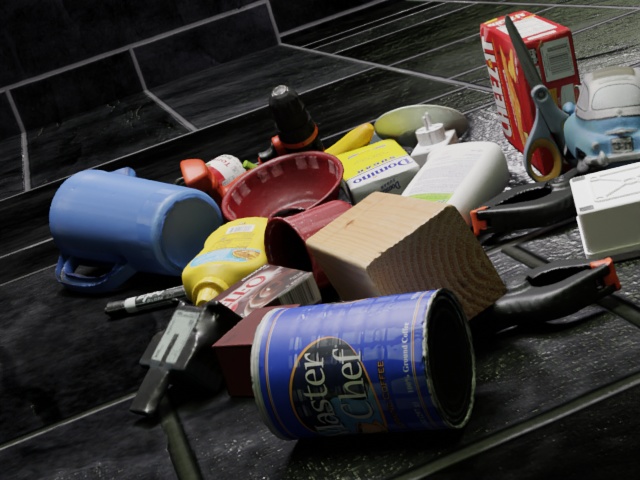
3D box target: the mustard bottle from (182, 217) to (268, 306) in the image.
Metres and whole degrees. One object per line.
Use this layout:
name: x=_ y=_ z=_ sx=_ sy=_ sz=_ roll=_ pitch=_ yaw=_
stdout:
mustard bottle: x=-0.100 y=0.033 z=1.182 sx=0.096 sy=0.058 sz=0.191 roll=-5 pitch=20 yaw=14

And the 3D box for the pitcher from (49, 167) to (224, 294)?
pitcher: x=-0.238 y=-0.010 z=1.365 sx=0.144 sy=0.149 sz=0.243 roll=-11 pitch=13 yaw=-40

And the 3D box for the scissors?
scissors: x=0.237 y=-0.146 z=1.202 sx=0.096 sy=0.201 sz=0.016 roll=-41 pitch=9 yaw=5

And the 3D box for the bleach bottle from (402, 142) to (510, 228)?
bleach bottle: x=0.120 y=-0.029 z=1.156 sx=0.103 sy=0.068 sz=0.250 roll=-7 pitch=23 yaw=34

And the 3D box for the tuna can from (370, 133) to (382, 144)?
tuna can: x=0.067 y=-0.130 z=1.555 sx=0.086 sy=0.034 sz=0.086 roll=-16 pitch=18 yaw=5

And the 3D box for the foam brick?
foam brick: x=-0.049 y=0.098 z=0.951 sx=0.053 sy=0.051 sz=0.078 roll=-7 pitch=20 yaw=35

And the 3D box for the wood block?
wood block: x=0.068 y=0.021 z=0.936 sx=0.090 sy=0.090 sz=0.206 roll=-35 pitch=12 yaw=-8

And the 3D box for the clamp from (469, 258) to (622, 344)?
clamp: x=0.167 y=0.048 z=0.916 sx=0.171 sy=0.039 sz=0.120 roll=-17 pitch=22 yaw=11

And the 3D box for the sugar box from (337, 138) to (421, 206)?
sugar box: x=0.074 y=-0.085 z=1.394 sx=0.093 sy=0.048 sz=0.176 roll=-19 pitch=16 yaw=-2

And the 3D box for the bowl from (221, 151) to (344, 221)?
bowl: x=-0.039 y=-0.046 z=1.336 sx=0.162 sy=0.055 sz=0.162 roll=-16 pitch=31 yaw=10

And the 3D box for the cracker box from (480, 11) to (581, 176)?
cracker box: x=0.263 y=-0.185 z=1.317 sx=0.072 sy=0.164 sz=0.213 roll=-15 pitch=18 yaw=1

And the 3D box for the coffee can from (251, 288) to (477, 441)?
coffee can: x=0.034 y=0.094 z=0.797 sx=0.140 sy=0.103 sz=0.102 roll=-9 pitch=20 yaw=26

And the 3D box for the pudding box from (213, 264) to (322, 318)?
pudding box: x=-0.067 y=0.069 z=1.068 sx=0.113 sy=0.039 sz=0.090 roll=-31 pitch=22 yaw=-28

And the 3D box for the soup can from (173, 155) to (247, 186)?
soup can: x=-0.159 y=-0.077 z=1.561 sx=0.069 sy=0.068 sz=0.102 roll=-3 pitch=22 yaw=38

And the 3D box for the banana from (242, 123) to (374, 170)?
banana: x=-0.007 y=-0.109 z=1.509 sx=0.198 sy=0.069 sz=0.037 roll=-17 pitch=55 yaw=15

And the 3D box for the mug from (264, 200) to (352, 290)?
mug: x=-0.007 y=0.001 z=1.125 sx=0.081 sy=0.093 sz=0.117 roll=-23 pitch=45 yaw=-30

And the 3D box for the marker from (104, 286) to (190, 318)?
marker: x=-0.193 y=0.070 z=1.228 sx=0.121 sy=0.020 sz=0.020 roll=-13 pitch=18 yaw=15

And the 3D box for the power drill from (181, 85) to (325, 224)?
power drill: x=-0.086 y=-0.105 z=1.422 sx=0.187 sy=0.184 sz=0.057 roll=-23 pitch=43 yaw=3

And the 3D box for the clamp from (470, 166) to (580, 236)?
clamp: x=0.260 y=-0.045 z=1.106 sx=0.209 sy=0.036 sz=0.165 roll=-19 pitch=17 yaw=-16
